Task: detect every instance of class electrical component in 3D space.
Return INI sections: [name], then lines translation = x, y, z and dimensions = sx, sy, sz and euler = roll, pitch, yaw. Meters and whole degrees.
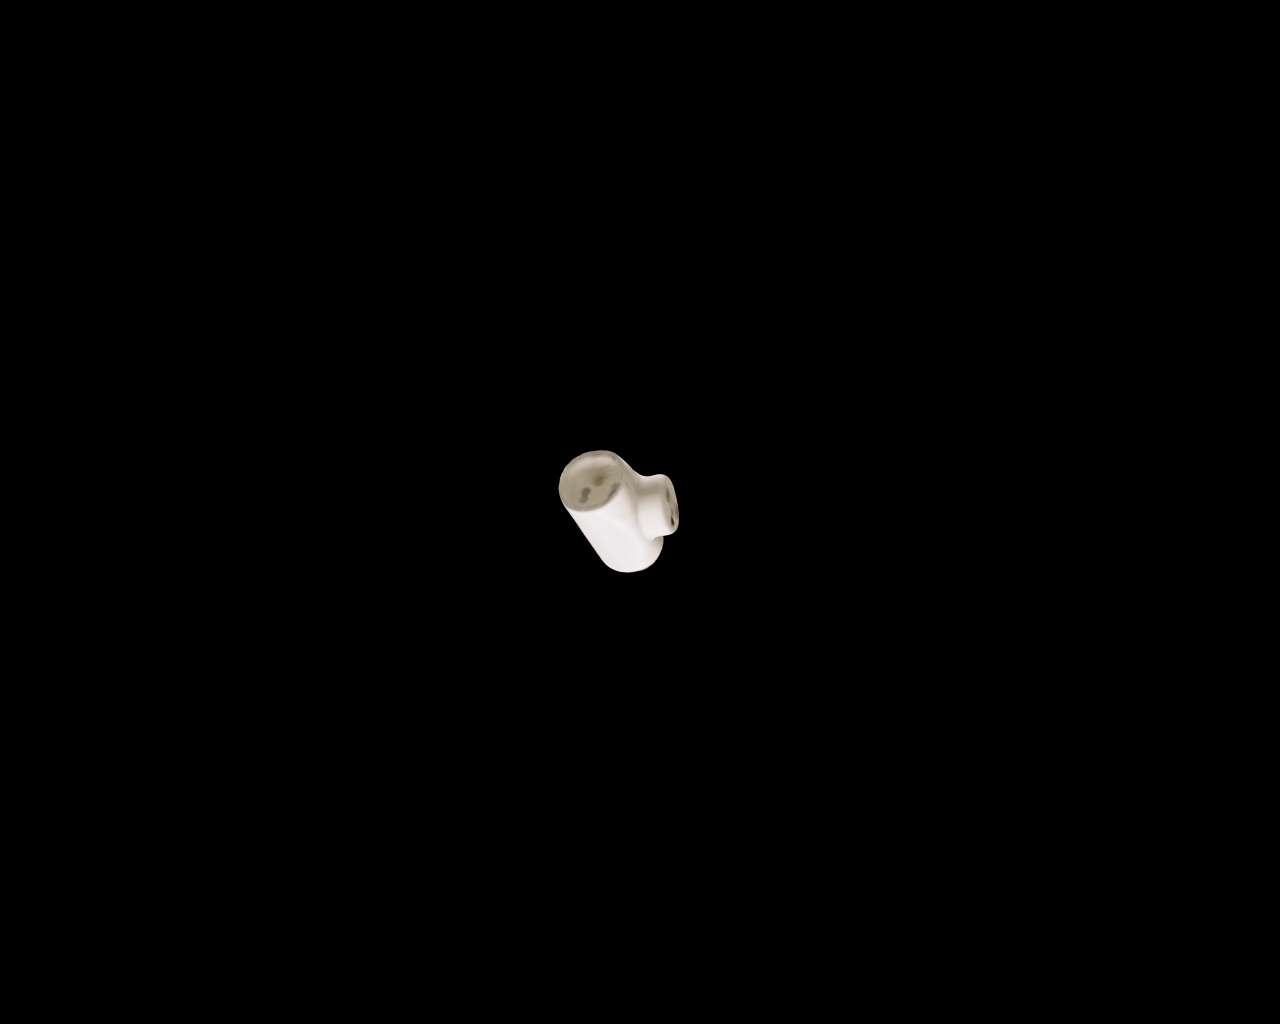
[electrical component]
translation = 0.001, -0.003, 0.650
dimensions = 0.079, 0.044, 0.077
euler = -10, -34, 15
